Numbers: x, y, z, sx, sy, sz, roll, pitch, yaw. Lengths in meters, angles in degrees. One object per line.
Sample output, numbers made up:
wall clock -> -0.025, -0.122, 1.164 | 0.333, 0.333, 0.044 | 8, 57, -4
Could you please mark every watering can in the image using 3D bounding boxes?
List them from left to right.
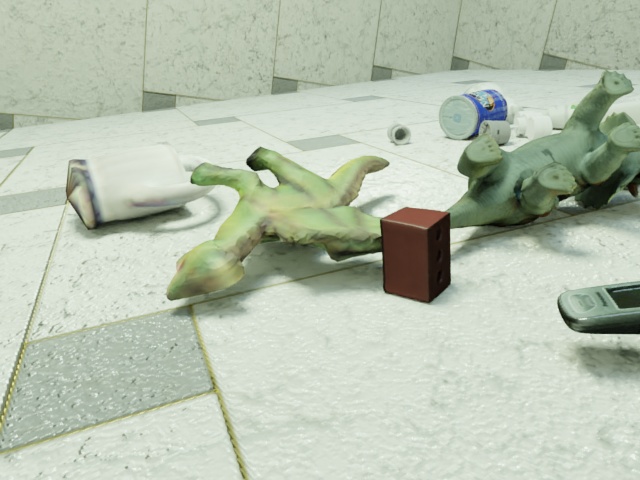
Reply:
watering can -> -0.298, -0.105, 0.847 | 0.226, 0.102, 0.351 | -15, 24, -25

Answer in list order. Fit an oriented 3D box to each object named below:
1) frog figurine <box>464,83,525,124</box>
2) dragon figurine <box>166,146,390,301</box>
frog figurine -> 0.450, -0.353, 1.332 | 0.137, 0.122, 0.160 | 8, 2, -24
dragon figurine -> 0.002, -0.031, 0.616 | 0.414, 0.120, 0.245 | -21, 34, -31
